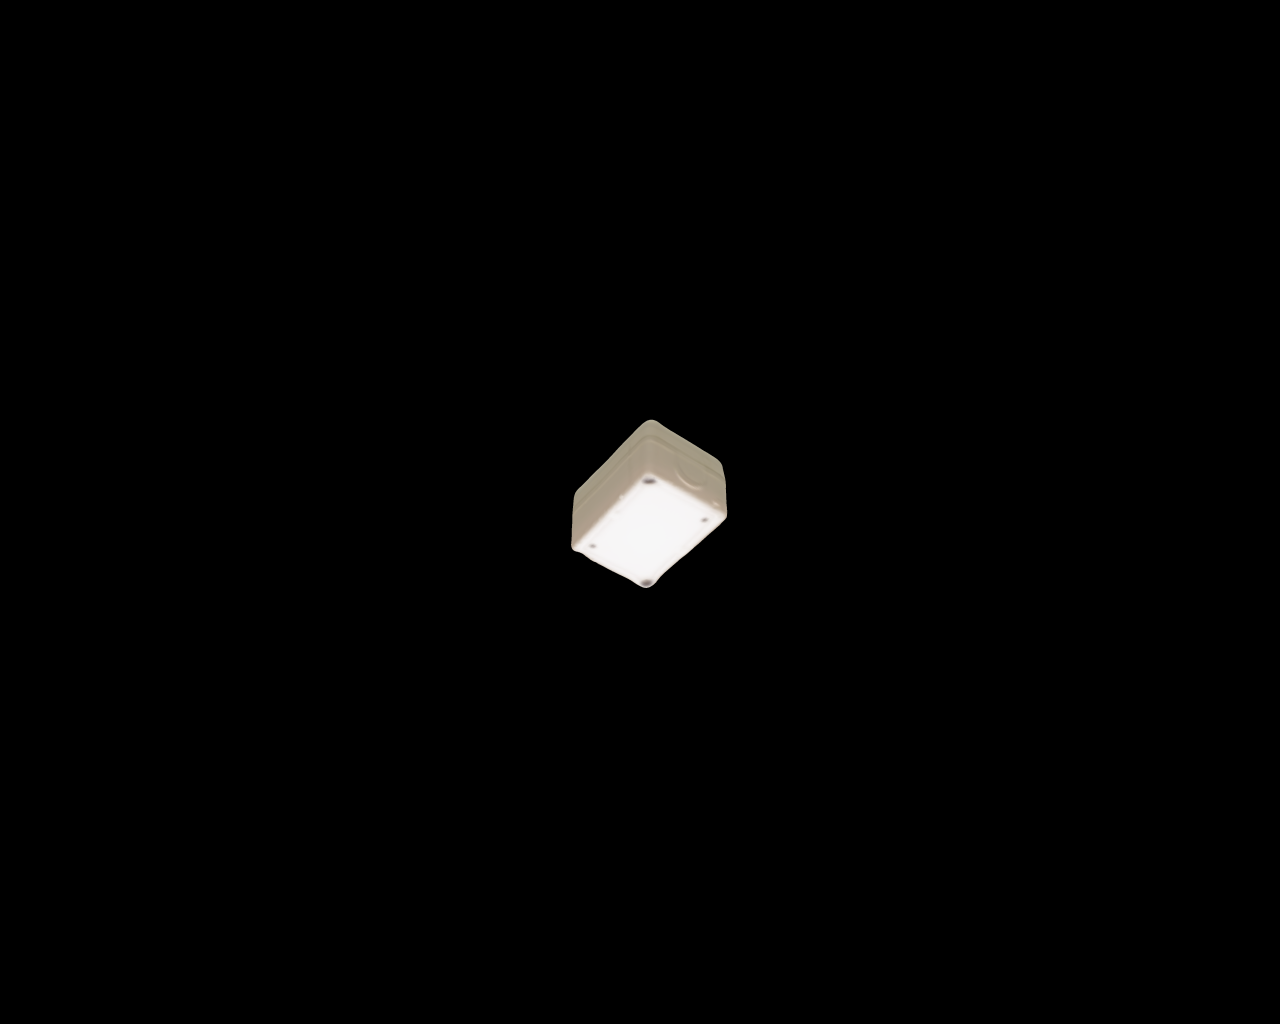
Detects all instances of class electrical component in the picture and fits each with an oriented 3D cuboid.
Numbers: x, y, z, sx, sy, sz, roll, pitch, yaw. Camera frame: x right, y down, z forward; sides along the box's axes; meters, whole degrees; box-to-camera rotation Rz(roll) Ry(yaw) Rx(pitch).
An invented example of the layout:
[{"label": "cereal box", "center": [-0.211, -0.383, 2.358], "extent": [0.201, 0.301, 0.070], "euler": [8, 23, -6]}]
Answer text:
[{"label": "electrical component", "center": [0.001, -0.003, 0.650], "extent": [0.061, 0.061, 0.096], "euler": [29, -54, -24]}]
